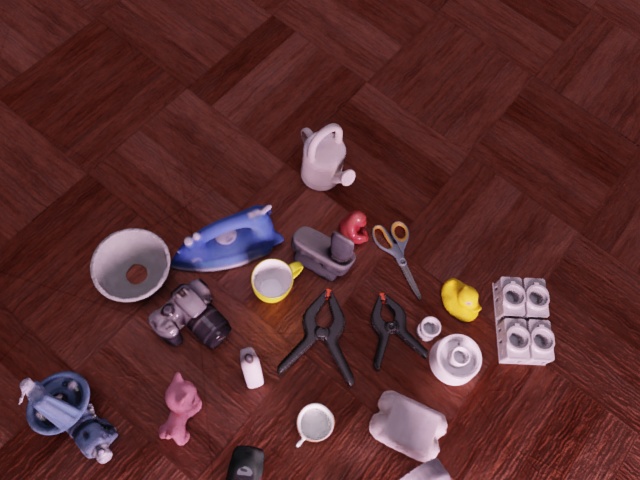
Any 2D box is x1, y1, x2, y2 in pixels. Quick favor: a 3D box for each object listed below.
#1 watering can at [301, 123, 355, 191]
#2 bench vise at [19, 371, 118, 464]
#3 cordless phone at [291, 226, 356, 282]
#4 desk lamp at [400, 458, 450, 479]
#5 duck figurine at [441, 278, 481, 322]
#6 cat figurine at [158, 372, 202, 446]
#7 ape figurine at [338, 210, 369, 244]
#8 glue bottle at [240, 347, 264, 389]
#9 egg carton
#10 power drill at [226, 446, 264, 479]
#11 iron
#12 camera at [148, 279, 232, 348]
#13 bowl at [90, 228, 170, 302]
[{"bbox_3d":[0.016,-0.197,1.322,0.172,0.194,0.101,30,69,8],"label":"watering can"},{"bbox_3d":[-0.458,0.315,1.057,0.207,0.220,0.121,26,68,6],"label":"bench vise"},{"bbox_3d":[0.011,0.004,1.245,0.147,0.185,0.094,27,68,6],"label":"cordless phone"},{"bbox_3d":[0.205,0.510,1.040,0.118,0.213,0.203,-28,73,-15],"label":"desk lamp"},{"bbox_3d":[0.320,0.126,1.277,0.077,0.086,0.104,-27,73,-15],"label":"duck figurine"},{"bbox_3d":[-0.276,0.330,1.122,0.067,0.118,0.128,16,67,2],"label":"cat figurine"},{"bbox_3d":[0.083,-0.037,1.318,0.076,0.092,0.078,11,67,0],"label":"ape figurine"},{"bbox_3d":[-0.139,0.247,1.138,0.037,0.173,0.078,-17,70,-11],"label":"glue bottle"},{"bbox_3d":[0.179,0.381,1.169,0.150,0.069,0.107,24,68,5],"label":"egg carton"},{"bbox_3d":[-0.143,0.490,1.020,0.075,0.208,0.229,8,67,-2],"label":"power drill"},{"bbox_3d":[-0.213,-0.008,1.253,0.258,0.141,0.118,-21,71,-13],"label":"iron"},{"bbox_3d":[-0.264,0.169,1.198,0.136,0.101,0.143,43,71,12],"label":"camera"},{"bbox_3d":[-0.403,0.062,1.243,0.167,0.075,0.167,2,68,-4],"label":"bowl"}]
